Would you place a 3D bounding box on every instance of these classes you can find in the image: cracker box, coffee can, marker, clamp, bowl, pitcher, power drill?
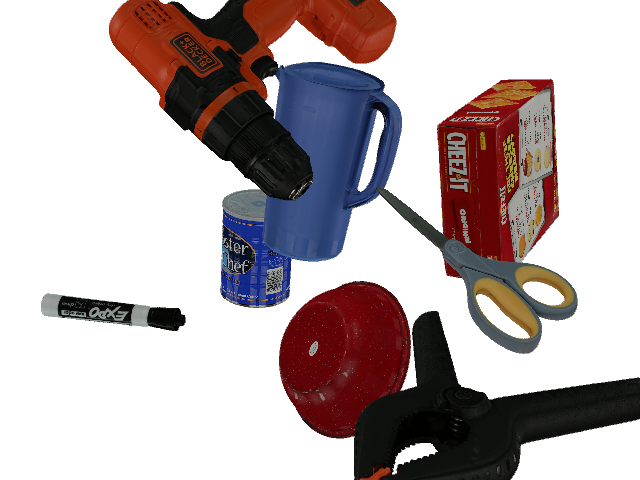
[{"bbox_3d":[0.193,-0.071,1.138,0.072,0.164,0.213,4,21,27],"label":"cracker box"},{"bbox_3d":[-0.090,0.011,1.519,0.103,0.140,0.103,3,24,-2],"label":"coffee can"},{"bbox_3d":[-0.168,0.058,0.867,0.121,0.020,0.020,5,1,13],"label":"marker"},{"bbox_3d":[0.077,0.102,0.633,0.165,0.036,0.209,20,29,38],"label":"clamp"},{"bbox_3d":[0.010,0.111,1.055,0.162,0.162,0.055,0,-17,45],"label":"bowl"},{"bbox_3d":[0.004,-0.098,1.360,0.144,0.243,0.149,4,21,-15],"label":"pitcher"},{"bbox_3d":[-0.030,-0.131,0.772,0.187,0.184,0.057,-37,-11,-36],"label":"power drill"}]

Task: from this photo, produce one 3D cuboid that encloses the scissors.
[{"bbox_3d":[0.129,0.011,0.857,0.096,0.016,0.202,-12,46,-20],"label":"scissors"}]
